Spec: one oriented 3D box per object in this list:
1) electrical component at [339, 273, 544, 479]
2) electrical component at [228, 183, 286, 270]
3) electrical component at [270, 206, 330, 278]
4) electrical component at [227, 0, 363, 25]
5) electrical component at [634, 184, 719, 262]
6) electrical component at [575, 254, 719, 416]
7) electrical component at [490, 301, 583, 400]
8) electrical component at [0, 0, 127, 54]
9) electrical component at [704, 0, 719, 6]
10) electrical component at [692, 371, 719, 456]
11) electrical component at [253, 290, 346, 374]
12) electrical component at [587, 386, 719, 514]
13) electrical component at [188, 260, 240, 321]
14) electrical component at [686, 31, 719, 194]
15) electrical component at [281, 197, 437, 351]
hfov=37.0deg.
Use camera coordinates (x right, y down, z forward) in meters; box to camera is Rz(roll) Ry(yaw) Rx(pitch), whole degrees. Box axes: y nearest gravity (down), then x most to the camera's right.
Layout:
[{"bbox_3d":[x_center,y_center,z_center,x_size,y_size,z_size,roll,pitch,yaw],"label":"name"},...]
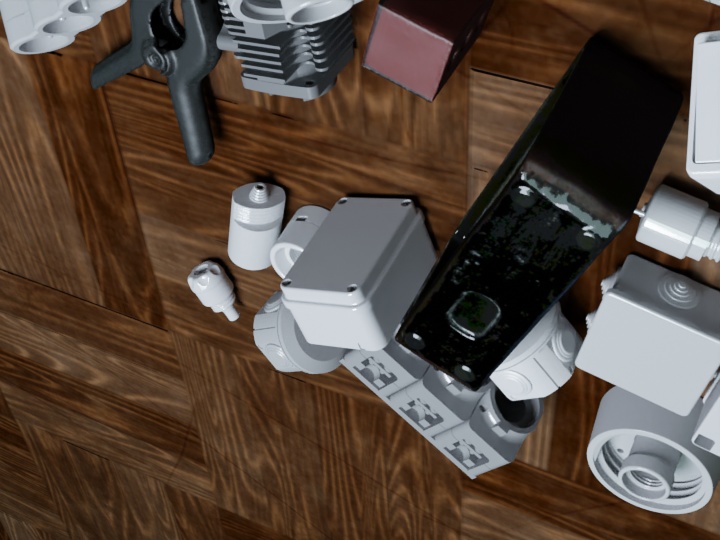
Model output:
[{"bbox_3d":[0.073,0.082,0.872,0.150,0.089,0.062,42,142,-9],"label":"electrical component"},{"bbox_3d":[-0.086,-0.042,0.897,0.043,0.043,0.081,27,141,11],"label":"electrical component"},{"bbox_3d":[-0.042,-0.017,0.886,0.055,0.047,0.055,20,140,18],"label":"electrical component"},{"bbox_3d":[-0.030,-0.176,0.614,0.108,0.108,0.060,-18,85,46],"label":"electrical component"},{"bbox_3d":[0.215,-0.025,0.693,0.078,0.040,0.040,25,141,13],"label":"electrical component"},{"bbox_3d":[0.211,0.045,0.763,0.100,0.048,0.099,25,141,13],"label":"electrical component"},{"bbox_3d":[0.125,0.056,0.815,0.080,0.080,0.051,-15,125,45],"label":"electrical component"},{"bbox_3d":[-0.228,-0.220,0.809,0.138,0.052,0.073,-15,89,48],"label":"electrical component"},{"bbox_3d":[0.186,-0.166,0.556,0.047,0.055,0.055,23,141,22],"label":"electrical component"},{"bbox_3d":[0.303,0.097,0.744,0.109,0.056,0.108,25,141,13],"label":"electrical component"},{"bbox_3d":[-0.049,0.051,0.939,0.051,0.080,0.080,-11,124,49],"label":"electrical component"},{"bbox_3d":[0.231,0.146,0.845,0.108,0.060,0.108,20,140,18],"label":"electrical component"},{"bbox_3d":[-0.133,0.022,1.007,0.035,0.035,0.061,-3,131,39],"label":"electrical component"},{"bbox_3d":[0.216,-0.093,0.581,0.062,0.096,0.061,1,173,36],"label":"electrical component"},{"bbox_3d":[0.000,0.000,0.820,0.078,0.113,0.057,4,135,33],"label":"electrical component"}]
